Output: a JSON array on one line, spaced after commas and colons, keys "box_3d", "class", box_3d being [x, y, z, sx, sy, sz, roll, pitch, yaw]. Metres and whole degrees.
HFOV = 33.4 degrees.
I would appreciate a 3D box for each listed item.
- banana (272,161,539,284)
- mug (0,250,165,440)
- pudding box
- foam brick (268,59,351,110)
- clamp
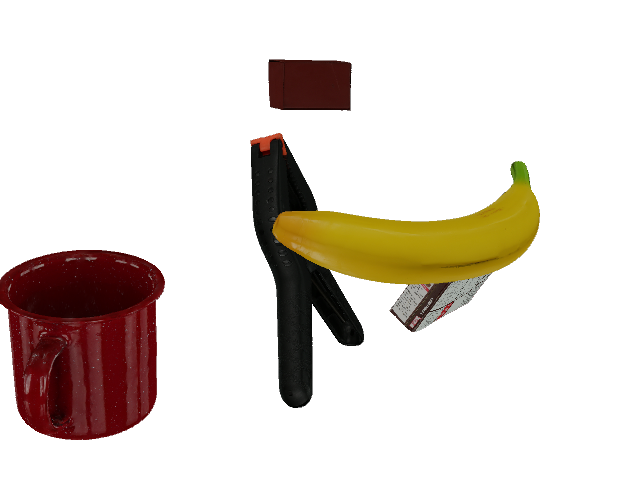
[{"box_3d": [0.067, -0.003, 0.642, 0.197, 0.037, 0.070, -12, 45, -33], "class": "banana"}, {"box_3d": [-0.138, 0.065, 0.605, 0.093, 0.081, 0.117, 5, 23, 6], "class": "mug"}, {"box_3d": [0.137, 0.042, 1.130, 0.113, 0.039, 0.090, -24, -26, -44], "class": "pudding box"}, {"box_3d": [-0.011, -0.165, 1.135, 0.078, 0.051, 0.053, -2, 12, -19], "class": "foam brick"}, {"box_3d": [-0.014, 0.017, 0.876, 0.036, 0.210, 0.164, -12, 2, 20], "class": "clamp"}]
